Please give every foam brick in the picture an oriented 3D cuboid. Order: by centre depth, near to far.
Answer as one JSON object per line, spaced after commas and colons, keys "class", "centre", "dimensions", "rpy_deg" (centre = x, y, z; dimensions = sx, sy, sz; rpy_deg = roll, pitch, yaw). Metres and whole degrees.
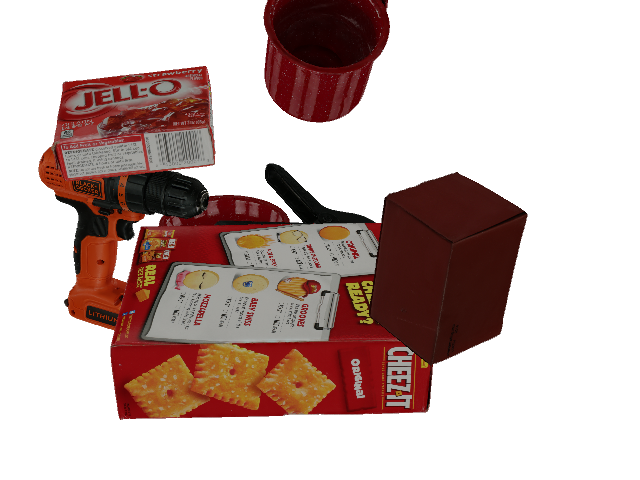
{"class": "foam brick", "centre": [0.063, 0.014, 0.544], "dimensions": [0.052, 0.078, 0.051], "rpy_deg": [-19, 41, -33]}

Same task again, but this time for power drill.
{"class": "power drill", "centre": [-0.194, 0.002, 1.075], "dimensions": [0.185, 0.188, 0.057], "rpy_deg": [15, 29, 22]}

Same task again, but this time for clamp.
{"class": "clamp", "centre": [-0.005, -0.006, 1.155], "dimensions": [0.210, 0.036, 0.164], "rpy_deg": [27, 36, 14]}

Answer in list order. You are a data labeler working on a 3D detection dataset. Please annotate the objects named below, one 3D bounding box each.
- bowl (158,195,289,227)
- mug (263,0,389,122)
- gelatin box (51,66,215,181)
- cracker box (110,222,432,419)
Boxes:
{"class": "bowl", "centre": [-0.119, 0.001, 1.325], "dimensions": [0.162, 0.055, 0.162], "rpy_deg": [1, 27, -1]}
{"class": "mug", "centre": [0.008, -0.151, 0.820], "dimensions": [0.093, 0.117, 0.081], "rpy_deg": [40, -24, 12]}
{"class": "gelatin box", "centre": [-0.107, -0.069, 0.620], "dimensions": [0.089, 0.030, 0.073], "rpy_deg": [-6, 36, -3]}
{"class": "cracker box", "centre": [-0.034, 0.055, 0.778], "dimensions": [0.213, 0.072, 0.164], "rpy_deg": [-1, 30, -1]}
